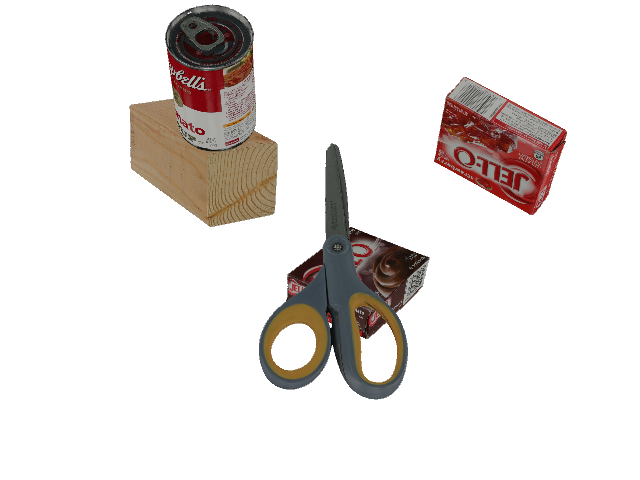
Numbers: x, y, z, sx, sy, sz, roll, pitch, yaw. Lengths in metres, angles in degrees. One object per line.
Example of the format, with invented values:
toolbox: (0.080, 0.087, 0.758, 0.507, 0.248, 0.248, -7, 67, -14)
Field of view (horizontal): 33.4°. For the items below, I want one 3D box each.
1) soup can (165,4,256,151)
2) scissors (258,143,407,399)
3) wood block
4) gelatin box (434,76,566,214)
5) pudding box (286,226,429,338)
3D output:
soup can: (-0.086, -0.128, 0.856, 0.068, 0.068, 0.102, 0, -34, -1)
scissors: (-0.006, 0.018, 0.668, 0.096, 0.202, 0.016, -14, -39, -9)
wood block: (-0.143, -0.099, 1.273, 0.090, 0.090, 0.206, -13, 28, -32)
gelatin box: (0.130, -0.068, 0.780, 0.089, 0.030, 0.073, 32, -30, 19)
pudding box: (0.035, 0.037, 0.990, 0.090, 0.039, 0.113, 23, 34, 25)
